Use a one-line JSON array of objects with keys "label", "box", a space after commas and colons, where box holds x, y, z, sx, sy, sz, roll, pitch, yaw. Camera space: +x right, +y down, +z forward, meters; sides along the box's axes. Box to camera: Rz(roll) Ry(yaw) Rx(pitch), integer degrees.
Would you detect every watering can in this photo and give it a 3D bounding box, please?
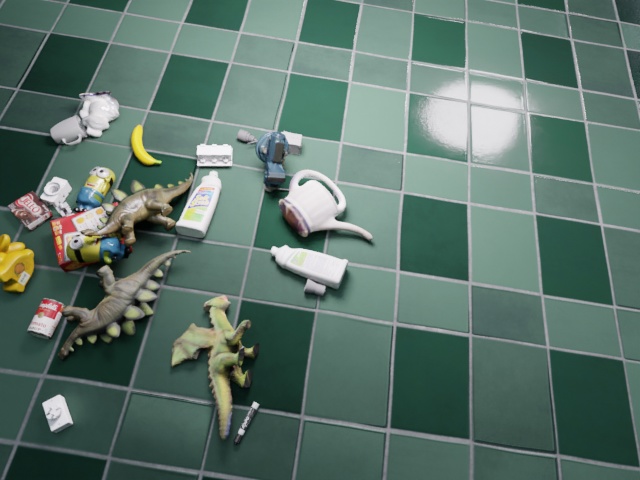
[{"label": "watering can", "box": [0.005, -0.089, 1.763, 0.227, 0.102, 0.350, -35, 76, -21]}]

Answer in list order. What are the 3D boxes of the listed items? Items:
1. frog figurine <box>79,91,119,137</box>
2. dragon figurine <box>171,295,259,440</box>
[{"label": "frog figurine", "box": [-0.810, -0.459, 1.896, 0.138, 0.123, 0.158, -6, 99, -19]}, {"label": "dragon figurine", "box": [-0.321, 0.347, 1.509, 0.243, 0.119, 0.419, 4, 58, 16]}]
